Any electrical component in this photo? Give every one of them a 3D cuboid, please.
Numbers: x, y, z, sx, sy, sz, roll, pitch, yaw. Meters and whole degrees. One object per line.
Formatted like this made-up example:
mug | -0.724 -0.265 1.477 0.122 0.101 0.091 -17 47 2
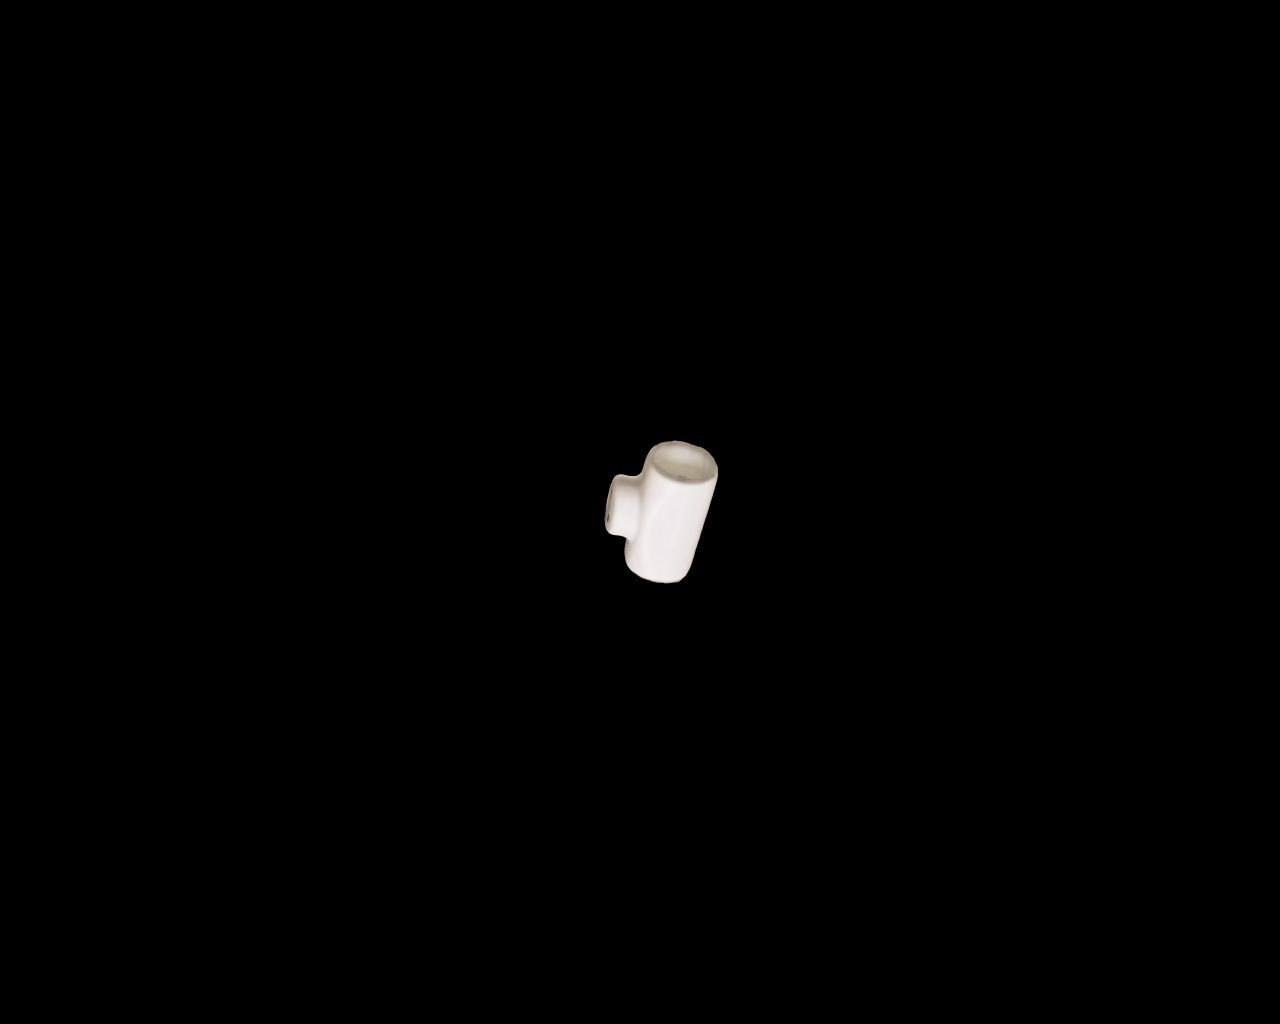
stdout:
electrical component | 0.001 -0.003 0.650 0.079 0.077 0.044 9 36 -7
